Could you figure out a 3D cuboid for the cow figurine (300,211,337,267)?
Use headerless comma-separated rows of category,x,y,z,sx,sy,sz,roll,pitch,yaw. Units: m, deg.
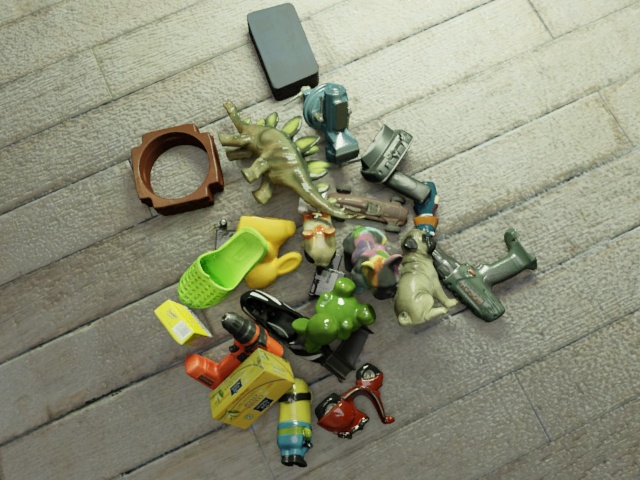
cow figurine,-0.003,-0.004,1.226,0.085,0.195,0.127,-5,116,-3

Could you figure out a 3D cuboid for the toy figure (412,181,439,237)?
toy figure,0.256,-0.063,1.290,0.058,0.064,0.154,7,78,-25

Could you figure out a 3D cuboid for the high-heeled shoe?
high-heeled shoe,-0.069,0.195,1.195,0.249,0.145,0.086,33,81,10

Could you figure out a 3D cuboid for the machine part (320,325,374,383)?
machine part,0.063,0.246,1.219,0.084,0.039,0.139,43,69,-11

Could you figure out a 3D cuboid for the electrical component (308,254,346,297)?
electrical component,0.024,0.087,1.268,0.075,0.047,0.119,20,80,5

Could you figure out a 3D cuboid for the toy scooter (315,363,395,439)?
toy scooter,0.087,0.375,1.189,0.184,0.075,0.135,-37,80,-12

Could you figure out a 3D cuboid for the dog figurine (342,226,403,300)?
dog figurine,0.119,0.043,1.189,0.108,0.219,0.191,-11,78,-5

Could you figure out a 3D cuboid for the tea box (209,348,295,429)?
tea box,-0.147,0.321,1.158,0.169,0.098,0.068,-47,36,15

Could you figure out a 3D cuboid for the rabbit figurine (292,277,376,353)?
rabbit figurine,0.014,0.169,1.148,0.159,0.170,0.121,-32,87,25

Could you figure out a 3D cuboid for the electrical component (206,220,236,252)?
electrical component,-0.228,0.004,1.293,0.078,0.045,0.102,6,77,4

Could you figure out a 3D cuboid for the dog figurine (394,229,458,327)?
dog figurine,0.204,0.081,1.190,0.121,0.172,0.190,-21,90,34

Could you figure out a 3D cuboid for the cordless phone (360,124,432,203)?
cordless phone,0.201,-0.180,1.288,0.184,0.088,0.146,32,80,18

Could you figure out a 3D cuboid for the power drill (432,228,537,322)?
power drill,0.382,0.058,1.251,0.207,0.086,0.232,-33,78,-10

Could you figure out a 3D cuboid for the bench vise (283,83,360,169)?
bench vise,0.015,-0.295,1.310,0.129,0.223,0.241,-28,48,-10

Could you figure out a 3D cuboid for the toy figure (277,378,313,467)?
toy figure,-0.054,0.390,1.163,0.082,0.089,0.180,3,56,-1

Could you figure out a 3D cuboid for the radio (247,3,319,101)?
radio,-0.094,-0.489,1.389,0.131,0.073,0.229,-20,79,-4

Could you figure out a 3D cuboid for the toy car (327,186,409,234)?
toy car,0.115,-0.076,1.301,0.202,0.053,0.089,14,81,3

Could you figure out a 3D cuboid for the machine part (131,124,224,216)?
machine part,-0.345,-0.169,1.315,0.201,0.087,0.201,-13,79,-1

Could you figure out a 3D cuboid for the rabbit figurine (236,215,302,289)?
rabbit figurine,-0.123,0.032,1.266,0.162,0.122,0.173,10,91,-6

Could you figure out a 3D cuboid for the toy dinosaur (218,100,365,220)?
toy dinosaur,-0.087,-0.180,1.236,0.198,0.105,0.472,-34,66,-7
